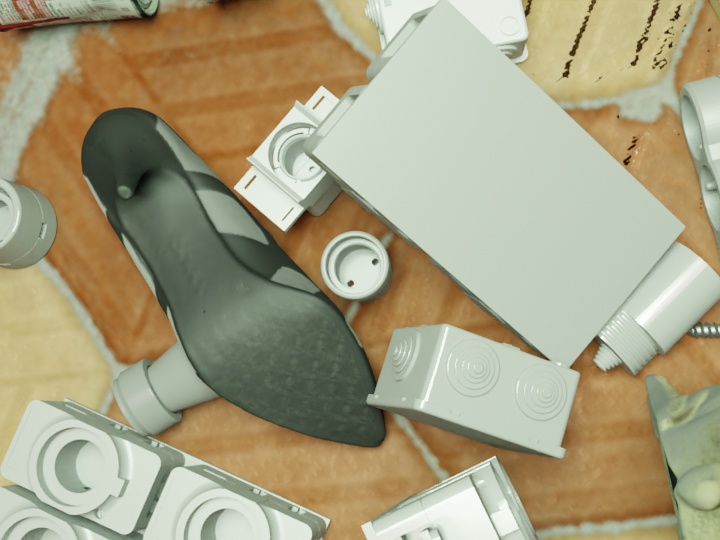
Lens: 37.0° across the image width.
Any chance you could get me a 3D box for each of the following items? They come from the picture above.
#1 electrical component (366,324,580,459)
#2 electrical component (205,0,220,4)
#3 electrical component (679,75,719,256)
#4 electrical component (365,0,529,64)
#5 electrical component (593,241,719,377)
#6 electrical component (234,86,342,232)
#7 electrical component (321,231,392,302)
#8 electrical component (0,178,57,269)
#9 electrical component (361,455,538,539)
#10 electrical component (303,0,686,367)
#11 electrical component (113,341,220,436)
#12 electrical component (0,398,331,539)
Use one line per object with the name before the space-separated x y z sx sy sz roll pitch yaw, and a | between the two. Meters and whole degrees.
electrical component | 0.062 0.065 0.594 0.100 0.100 0.048 20 80 -14
electrical component | -0.080 -0.225 0.662 0.060 0.108 0.108 -15 80 0
electrical component | 0.238 -0.050 0.614 0.074 0.052 0.138 -13 80 6
electrical component | 0.052 -0.166 0.656 0.100 0.048 0.099 -12 86 3
electrical component | 0.166 0.027 0.618 0.081 0.043 0.043 -45 78 0
electrical component | -0.032 -0.064 0.651 0.042 0.064 0.081 41 90 11
electrical component | 0.000 0.000 0.646 0.040 0.046 0.040 -1 82 8
electrical component | -0.229 -0.031 0.684 0.055 0.047 0.055 -1 82 8
electrical component | 0.064 0.156 0.542 0.060 0.186 0.105 -27 79 4
electrical component | 0.072 -0.046 0.602 0.186 0.060 0.105 40 89 -14
electrical component | -0.116 0.070 0.654 0.055 0.045 0.045 -31 79 3
electrical component | -0.127 0.160 0.634 0.186 0.060 0.105 22 86 11
